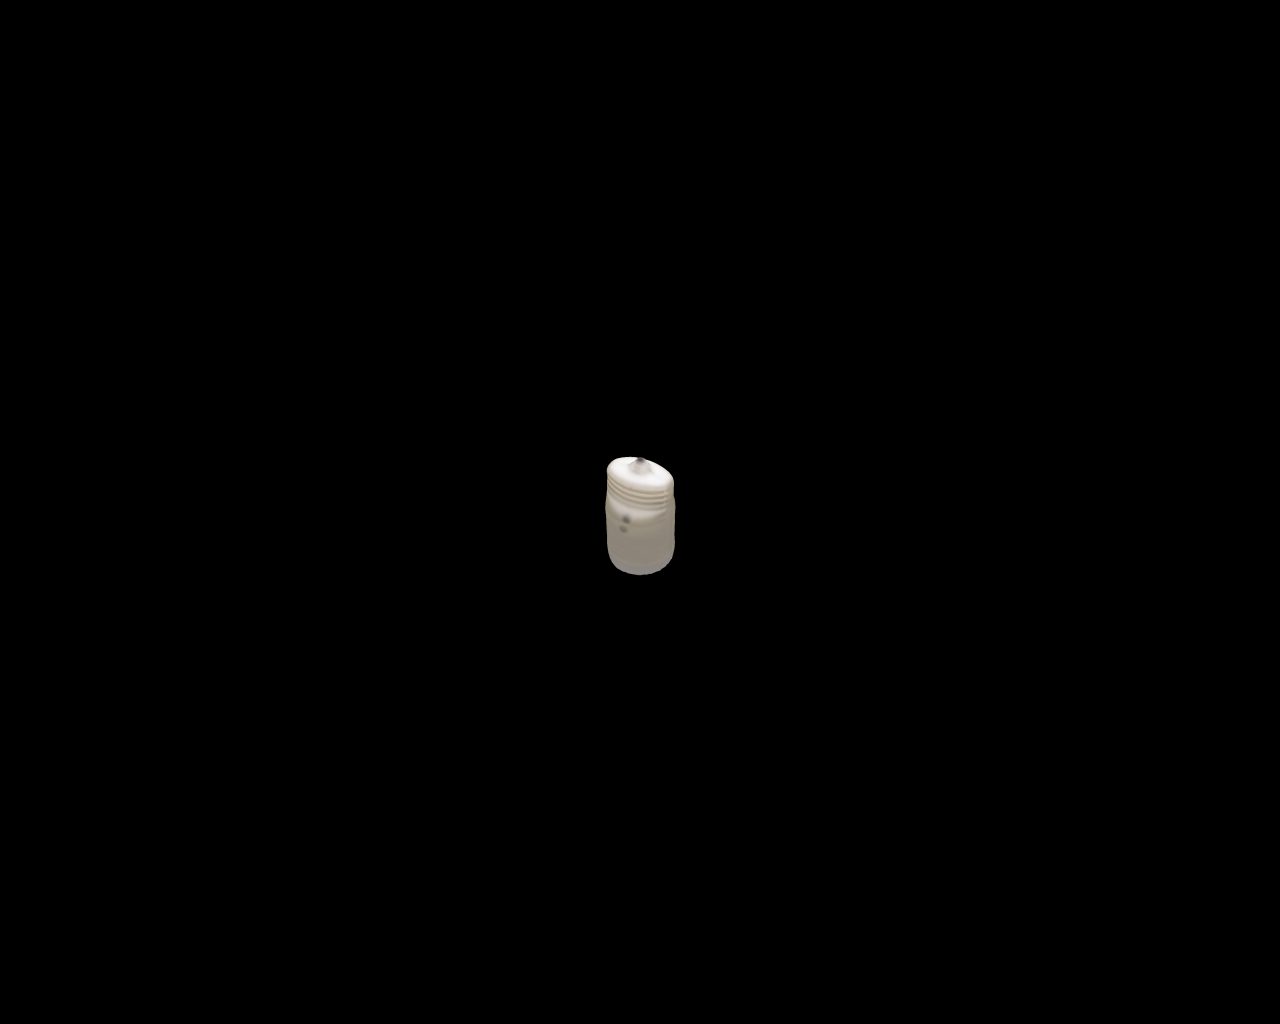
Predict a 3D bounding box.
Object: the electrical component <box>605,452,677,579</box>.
[{"bbox_3d":[0.001,-0.003,0.650,0.043,0.080,0.043,0,43,0],"label":"electrical component"}]
